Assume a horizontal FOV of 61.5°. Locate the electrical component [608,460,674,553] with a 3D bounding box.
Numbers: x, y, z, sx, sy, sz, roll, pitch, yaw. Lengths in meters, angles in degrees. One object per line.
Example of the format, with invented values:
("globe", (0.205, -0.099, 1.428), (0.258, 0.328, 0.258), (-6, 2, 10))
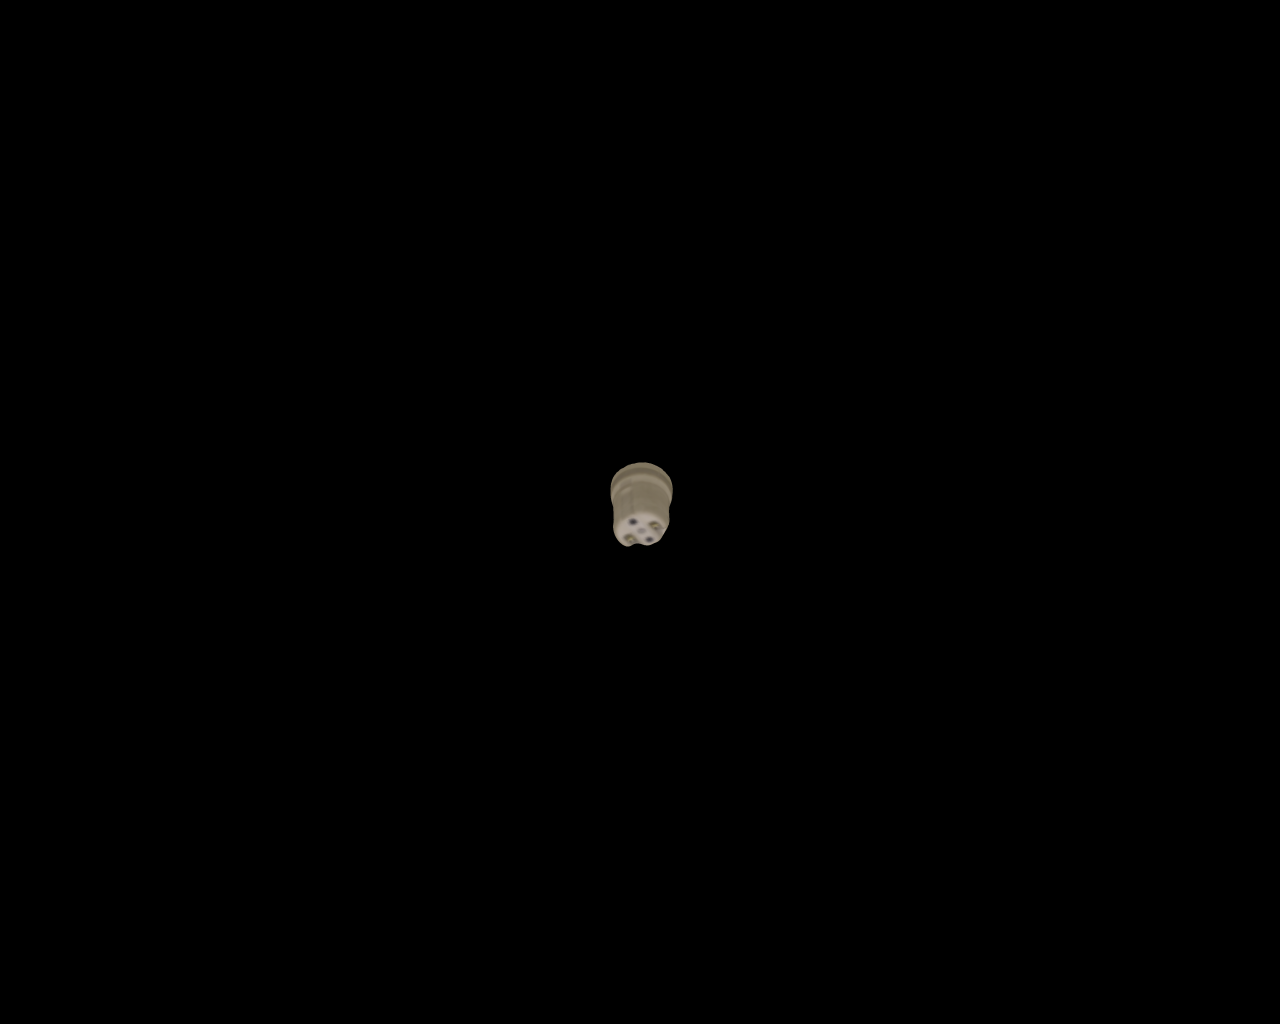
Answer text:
("electrical component", (0.001, -0.003, 0.650), (0.040, 0.040, 0.046), (0, 38, 0))
